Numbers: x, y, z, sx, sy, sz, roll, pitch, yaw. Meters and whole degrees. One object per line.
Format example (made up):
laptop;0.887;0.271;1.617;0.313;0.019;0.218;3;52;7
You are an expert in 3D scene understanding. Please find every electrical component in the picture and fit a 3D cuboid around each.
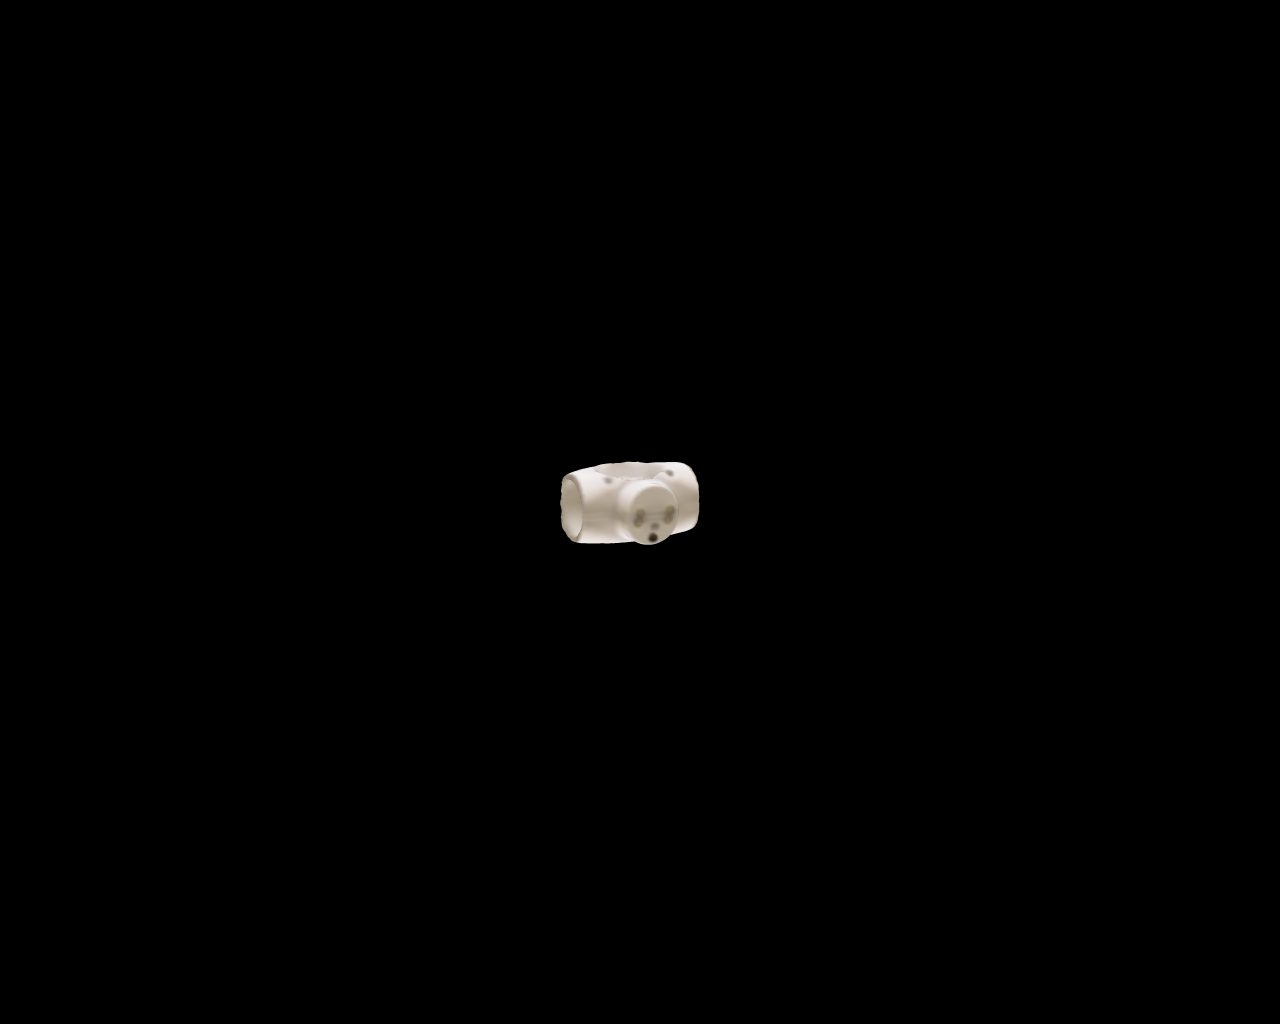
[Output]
electrical component;0.001;-0.003;0.650;0.077;0.044;0.079;-6;16;-22
